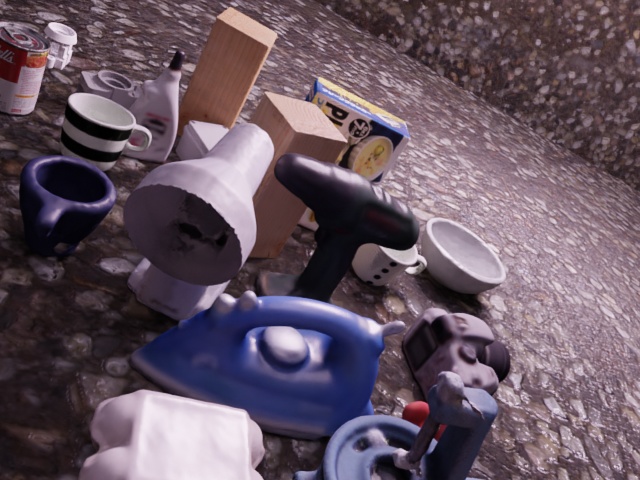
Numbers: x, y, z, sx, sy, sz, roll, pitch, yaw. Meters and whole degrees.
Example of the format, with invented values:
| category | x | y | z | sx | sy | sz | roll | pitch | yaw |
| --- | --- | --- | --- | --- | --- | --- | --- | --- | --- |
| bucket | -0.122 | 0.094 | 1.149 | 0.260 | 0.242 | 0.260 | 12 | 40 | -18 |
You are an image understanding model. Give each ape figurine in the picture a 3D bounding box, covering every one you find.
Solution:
| category | x | y | z | sx | sy | sz | roll | pitch | yaw |
| --- | --- | --- | --- | --- | --- | --- | --- | --- | --- |
| ape figurine | 0.133 | 0.213 | 0.644 | 0.076 | 0.092 | 0.077 | 24 | 31 | -16 |

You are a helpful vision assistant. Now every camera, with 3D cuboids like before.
| category | x | y | z | sx | sy | sz | roll | pitch | yaw |
| --- | --- | --- | --- | --- | --- | --- | --- | --- | --- |
| camera | 0.204 | 0.164 | 0.776 | 0.137 | 0.100 | 0.143 | 16 | 33 | -27 |

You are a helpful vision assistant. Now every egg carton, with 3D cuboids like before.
| category | x | y | z | sx | sy | sz | roll | pitch | yaw |
| --- | --- | --- | --- | --- | --- | --- | --- | --- | --- |
| egg carton | -0.115 | 0.185 | 0.467 | 0.151 | 0.069 | 0.107 | 19 | 33 | -24 |

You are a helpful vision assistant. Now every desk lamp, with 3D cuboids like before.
| category | x | y | z | sx | sy | sz | roll | pitch | yaw |
| --- | --- | --- | --- | --- | --- | --- | --- | --- | --- |
| desk lamp | -0.126 | -0.014 | 0.605 | 0.118 | 0.213 | 0.203 | 30 | 30 | -5 |

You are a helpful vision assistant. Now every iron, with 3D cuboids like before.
| category | x | y | z | sx | sy | sz | roll | pitch | yaw |
| --- | --- | --- | --- | --- | --- | --- | --- | --- | --- |
| iron | -0.043 | 0.106 | 0.580 | 0.259 | 0.141 | 0.118 | 18 | 33 | -25 |

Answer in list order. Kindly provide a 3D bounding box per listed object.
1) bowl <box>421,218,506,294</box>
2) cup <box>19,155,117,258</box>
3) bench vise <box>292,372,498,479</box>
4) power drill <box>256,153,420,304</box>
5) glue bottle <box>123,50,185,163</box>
| category | x | y | z | sx | sy | sz | roll | pitch | yaw |
| --- | --- | --- | --- | --- | --- | --- | --- | --- | --- |
| bowl | 0.241 | 0.040 | 1.020 | 0.168 | 0.074 | 0.167 | 24 | 31 | -15 |
| cup | -0.272 | -0.020 | 0.592 | 0.092 | 0.095 | 0.117 | 23 | 31 | -17 |
| bench vise | 0.100 | 0.196 | 0.506 | 0.208 | 0.219 | 0.121 | 11 | 36 | -34 |
| power drill | 0.007 | 0.003 | 0.714 | 0.230 | 0.208 | 0.075 | 10 | 37 | -35 |
| glue bottle | -0.227 | -0.191 | 0.809 | 0.078 | 0.173 | 0.037 | 8 | 38 | -37 |
